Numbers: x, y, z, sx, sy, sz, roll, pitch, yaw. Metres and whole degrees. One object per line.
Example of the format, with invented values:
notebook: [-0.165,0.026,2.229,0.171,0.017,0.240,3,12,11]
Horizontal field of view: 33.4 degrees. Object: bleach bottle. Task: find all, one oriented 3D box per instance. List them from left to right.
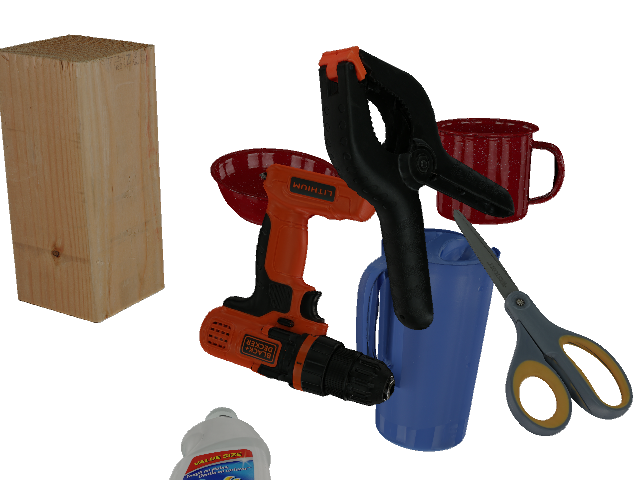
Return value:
bleach bottle: [-0.088,0.215,0.842,0.102,0.068,0.251,-3,26,-3]

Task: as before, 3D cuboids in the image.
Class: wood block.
wood block: [-0.189,-0.052,0.853,0.091,0.206,0.090,13,24,28]

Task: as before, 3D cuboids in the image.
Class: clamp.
clamp: [0.047,-0.033,0.634,0.039,0.120,0.171,-11,-49,47]

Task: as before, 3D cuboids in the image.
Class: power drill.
power drill: [-0.004,0.037,0.926,0.185,0.187,0.057,16,1,20]

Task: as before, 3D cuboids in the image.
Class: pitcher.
pitcher: [0.117,0.115,1.224,0.149,0.243,0.145,7,17,7]

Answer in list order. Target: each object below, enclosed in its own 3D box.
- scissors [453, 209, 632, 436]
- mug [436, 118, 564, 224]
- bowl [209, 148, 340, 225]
scissors: [0.137,0.063,0.783,0.096,0.202,0.016,-34,-27,-24]
mug: [0.156,-0.061,0.944,0.117,0.081,0.093,4,15,14]
bowl: [-0.056,-0.059,1.309,0.162,0.055,0.162,5,26,-3]
